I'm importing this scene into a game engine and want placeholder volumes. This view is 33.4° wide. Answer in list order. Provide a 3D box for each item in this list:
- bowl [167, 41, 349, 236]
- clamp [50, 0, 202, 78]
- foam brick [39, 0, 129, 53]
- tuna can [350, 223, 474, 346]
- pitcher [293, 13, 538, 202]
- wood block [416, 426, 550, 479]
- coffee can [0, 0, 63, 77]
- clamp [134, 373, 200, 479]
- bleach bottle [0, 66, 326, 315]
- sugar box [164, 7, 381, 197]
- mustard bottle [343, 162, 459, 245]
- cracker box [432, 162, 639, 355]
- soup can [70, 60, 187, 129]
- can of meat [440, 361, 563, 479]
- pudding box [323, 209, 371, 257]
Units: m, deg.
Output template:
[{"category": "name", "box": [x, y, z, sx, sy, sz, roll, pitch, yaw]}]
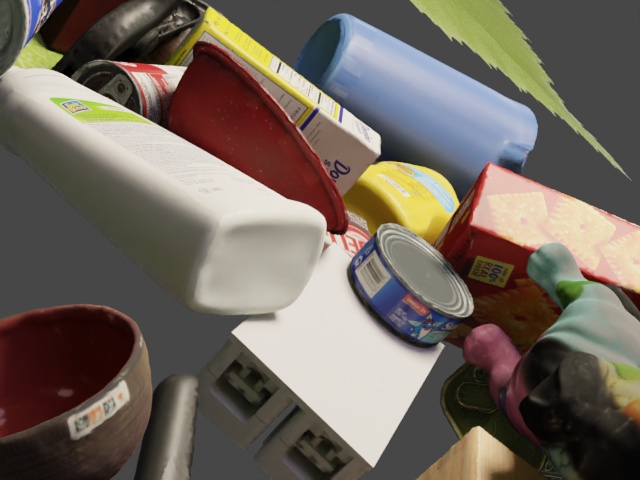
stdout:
[{"category": "bowl", "box": [-0.053, -0.051, 0.711, 0.162, 0.055, 0.162, 49, -11, 13]}, {"category": "clamp", "box": [-0.138, -0.157, 0.806, 0.039, 0.171, 0.120, 45, -17, 7]}, {"category": "foam brick", "box": [-0.181, -0.187, 0.830, 0.051, 0.078, 0.053, 9, 38, -48]}, {"category": "tuna can", "box": [0.062, 0.031, 0.729, 0.086, 0.034, 0.086, 34, 25, -18]}, {"category": "pitcher", "box": [0.088, -0.130, 1.102, 0.242, 0.149, 0.145, 26, 43, -25]}, {"category": "wood block", "box": [0.085, 0.205, 0.554, 0.090, 0.090, 0.206, 38, 25, -9]}, {"category": "coffee can", "box": [-0.226, -0.172, 0.703, 0.102, 0.103, 0.140, 34, 25, -17]}, {"category": "clamp", "box": [-0.073, 0.147, 0.470, 0.164, 0.036, 0.209, 57, 28, 12]}, {"category": "bleach bottle", "box": [-0.117, -0.045, 0.646, 0.251, 0.068, 0.102, 35, 20, 35]}, {"category": "sugar box", "box": [-0.046, -0.096, 0.860, 0.176, 0.093, 0.048, 35, 25, -17]}, {"category": "mustard bottle", "box": [0.079, -0.034, 0.985, 0.096, 0.058, 0.191, 38, 22, 19]}, {"category": "cracker box", "box": [0.189, 0.048, 0.823, 0.213, 0.164, 0.072, 24, 57, -1]}, {"category": "soup can", "box": [-0.125, -0.093, 0.766, 0.068, 0.069, 0.102, 48, 24, 14]}, {"category": "can of meat", "box": [0.150, 0.142, 0.801, 0.083, 0.057, 0.102, 18, 33, -45]}, {"category": "pudding box", "box": [-0.005, 0.001, 0.824, 0.113, 0.039, 0.090, 26, 30, -30]}]
